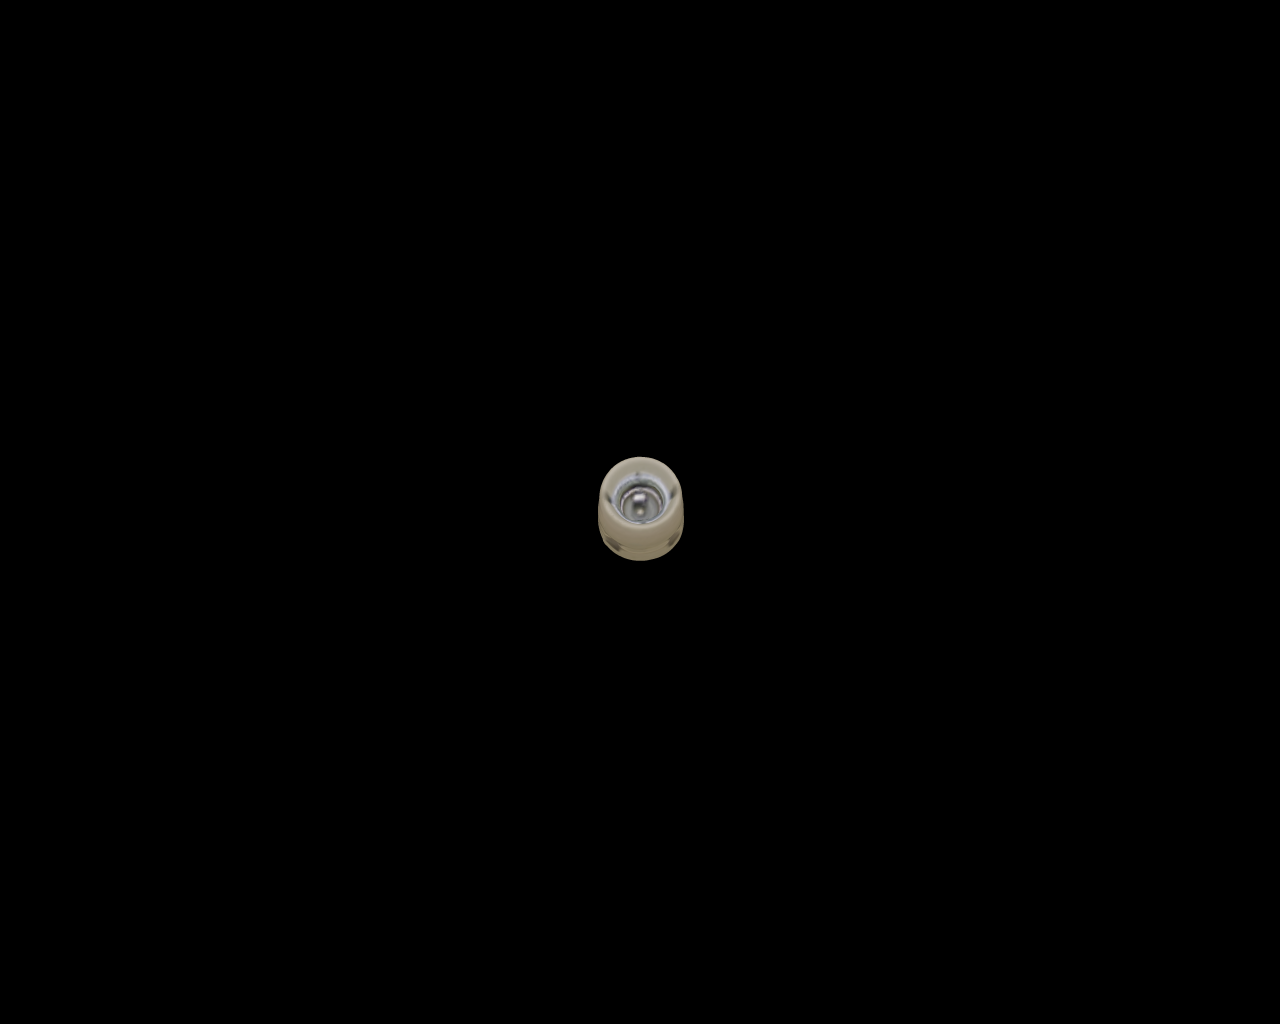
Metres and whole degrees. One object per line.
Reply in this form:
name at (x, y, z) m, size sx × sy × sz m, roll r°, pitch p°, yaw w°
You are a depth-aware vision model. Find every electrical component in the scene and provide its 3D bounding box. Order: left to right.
electrical component at (0.001, -0.003, 0.650) m, size 0.055 × 0.055 × 0.047 m, roll 0°, pitch -24°, yaw 0°
